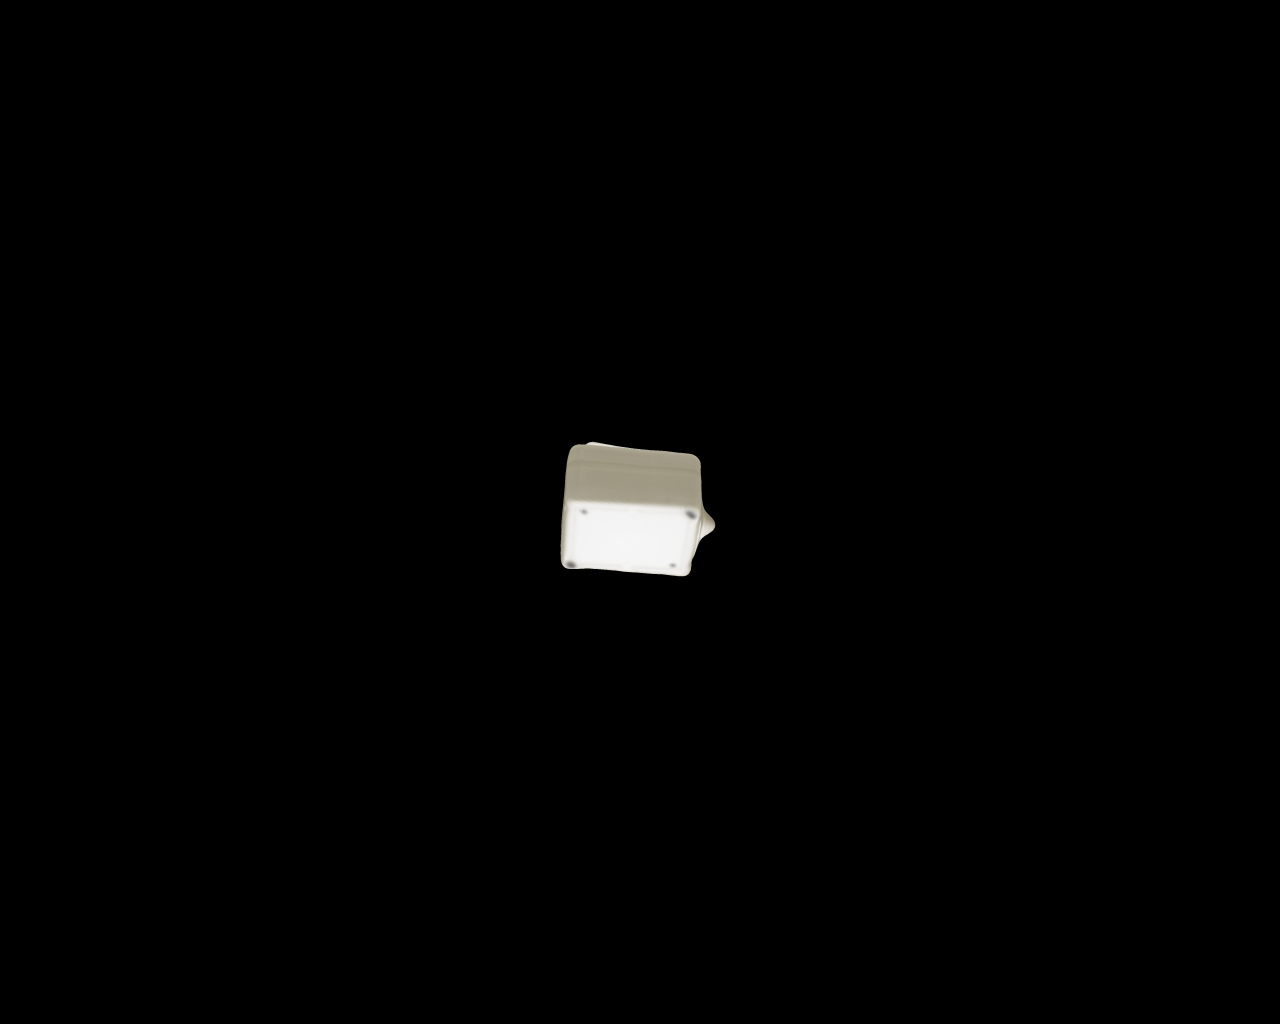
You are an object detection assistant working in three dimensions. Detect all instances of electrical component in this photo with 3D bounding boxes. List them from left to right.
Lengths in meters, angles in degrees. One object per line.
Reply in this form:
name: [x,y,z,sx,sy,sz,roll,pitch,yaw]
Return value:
electrical component: [0.001,-0.003,0.650,0.096,0.061,0.061,4,44,-4]
